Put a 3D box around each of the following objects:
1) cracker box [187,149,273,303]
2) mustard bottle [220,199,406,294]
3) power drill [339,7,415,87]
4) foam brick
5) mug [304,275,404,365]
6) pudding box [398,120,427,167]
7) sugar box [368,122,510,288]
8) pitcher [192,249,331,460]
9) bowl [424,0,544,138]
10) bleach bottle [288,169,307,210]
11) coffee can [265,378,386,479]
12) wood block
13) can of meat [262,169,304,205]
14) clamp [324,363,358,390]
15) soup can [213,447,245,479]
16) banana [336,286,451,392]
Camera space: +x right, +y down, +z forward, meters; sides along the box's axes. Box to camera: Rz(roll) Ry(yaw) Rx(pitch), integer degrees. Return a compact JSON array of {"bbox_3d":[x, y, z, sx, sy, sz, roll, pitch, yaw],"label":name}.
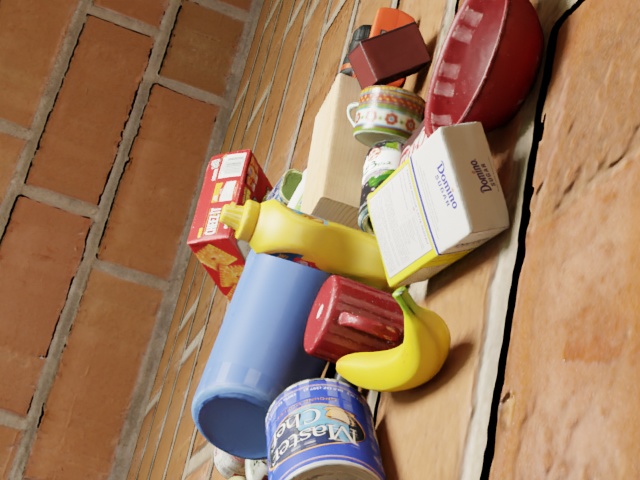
[{"bbox_3d":[-0.099,0.005,1.499,0.213,0.072,0.164,61,-151,-44],"label":"cracker box"},{"bbox_3d":[-0.007,0.002,1.069,0.096,0.191,0.058,-167,95,-79],"label":"mustard bottle"},{"bbox_3d":[0.069,-0.235,1.424,0.188,0.057,0.184,133,150,-70],"label":"power drill"},{"bbox_3d":[0.081,-0.213,1.249,0.051,0.078,0.053,66,162,3],"label":"foam brick"},{"bbox_3d":[0.038,0.083,1.016,0.117,0.081,0.093,176,113,-78],"label":"mug"},{"bbox_3d":[0.106,-0.073,1.040,0.114,0.039,0.090,131,155,-62],"label":"pudding box"},{"bbox_3d":[0.098,-0.026,0.919,0.176,0.048,0.093,141,117,-64],"label":"sugar box"},{"bbox_3d":[-0.055,0.117,1.143,0.242,0.145,0.149,-67,-23,-49],"label":"pitcher"},{"bbox_3d":[0.148,-0.152,0.927,0.162,0.055,0.162,-162,90,-78],"label":"bowl"},{"bbox_3d":[-0.002,-0.007,1.341,0.068,0.102,0.250,70,-136,-74],"label":"bleach bottle"},{"bbox_3d":[0.004,0.199,0.933,0.140,0.102,0.103,-100,31,-67],"label":"coffee can"},{"bbox_3d":[0.038,-0.085,1.245,0.090,0.090,0.206,121,163,-47],"label":"wood block"},{"bbox_3d":[-0.020,-0.044,1.430,0.084,0.102,0.057,132,155,-59],"label":"can of meat"},{"bbox_3d":[0.008,0.182,1.093,0.164,0.036,0.210,-99,32,-79],"label":"clamp"},{"bbox_3d":[-0.093,0.263,1.372,0.102,0.068,0.068,122,163,-50],"label":"soup can"},{"bbox_3d":[0.067,0.096,0.906,0.037,0.070,0.198,-37,-11,-28],"label":"banana"}]
